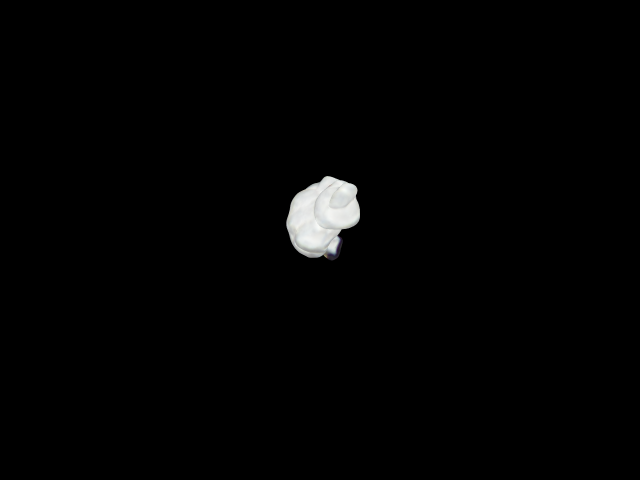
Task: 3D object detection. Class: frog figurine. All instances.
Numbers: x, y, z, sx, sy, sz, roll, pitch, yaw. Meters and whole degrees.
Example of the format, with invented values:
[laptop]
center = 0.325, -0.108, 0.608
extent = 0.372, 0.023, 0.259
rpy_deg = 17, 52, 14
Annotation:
[frog figurine]
center = 0.003, -0.043, 0.850
extent = 0.123, 0.139, 0.157
rpy_deg = 28, -12, 7
